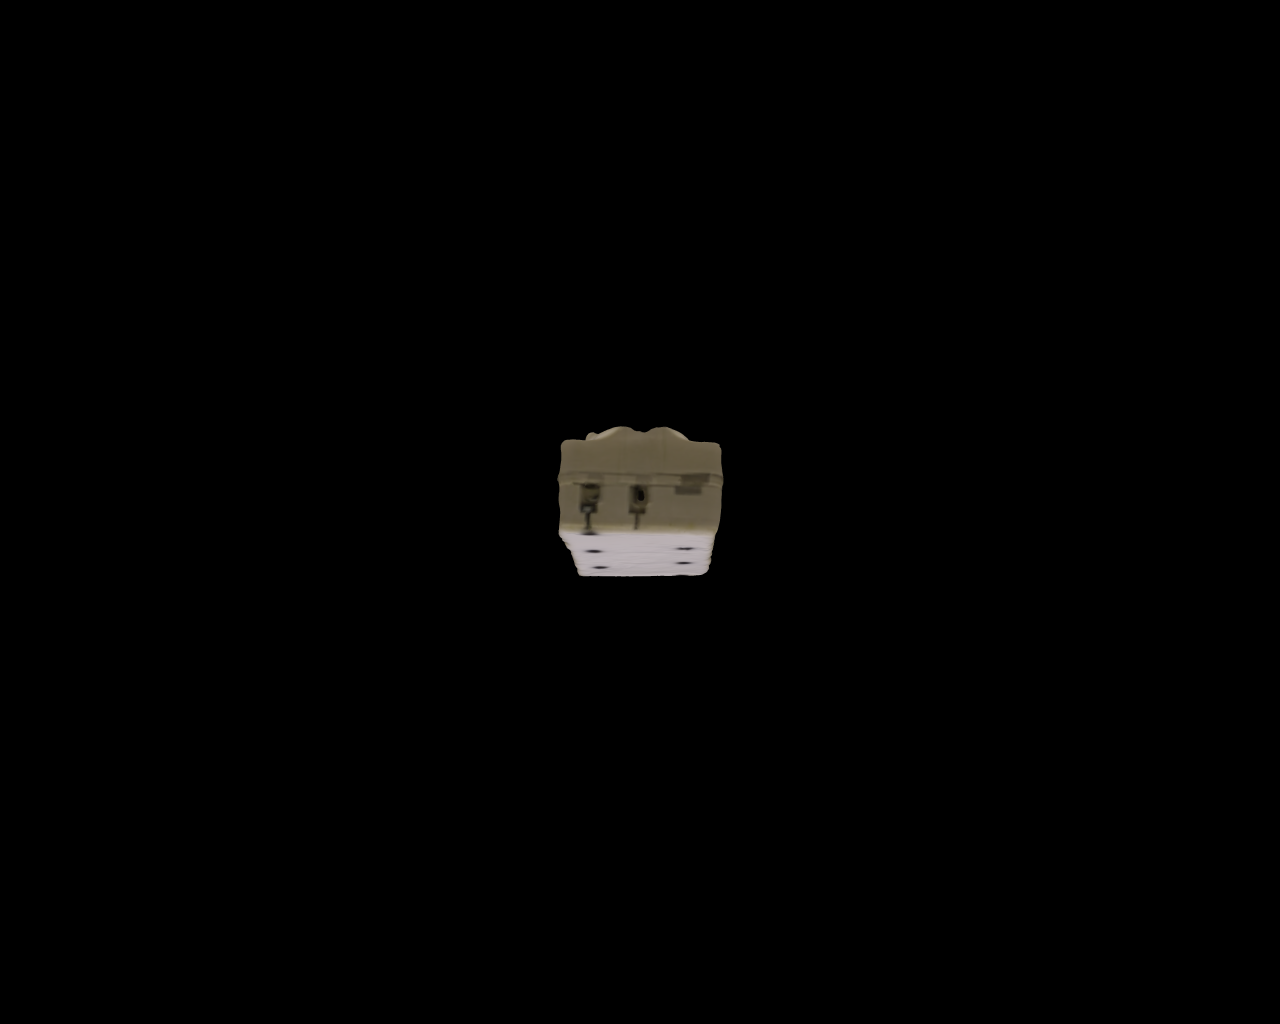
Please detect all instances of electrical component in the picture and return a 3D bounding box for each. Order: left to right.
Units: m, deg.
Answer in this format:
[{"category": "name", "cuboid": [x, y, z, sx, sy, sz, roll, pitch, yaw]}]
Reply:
[{"category": "electrical component", "cuboid": [0.001, -0.003, 0.650, 0.089, 0.062, 0.150, 0, -13, 0]}]
